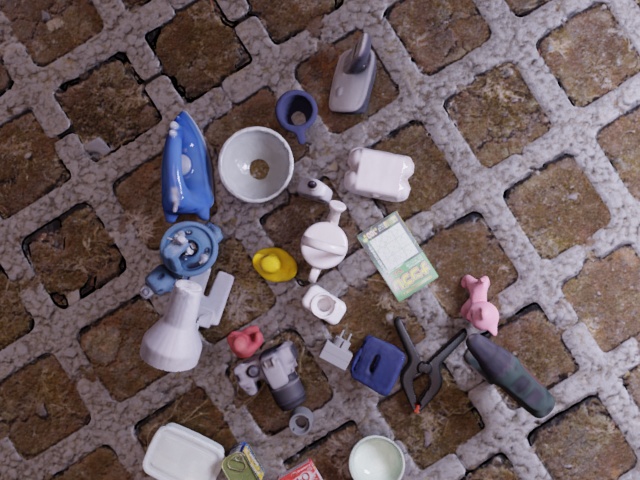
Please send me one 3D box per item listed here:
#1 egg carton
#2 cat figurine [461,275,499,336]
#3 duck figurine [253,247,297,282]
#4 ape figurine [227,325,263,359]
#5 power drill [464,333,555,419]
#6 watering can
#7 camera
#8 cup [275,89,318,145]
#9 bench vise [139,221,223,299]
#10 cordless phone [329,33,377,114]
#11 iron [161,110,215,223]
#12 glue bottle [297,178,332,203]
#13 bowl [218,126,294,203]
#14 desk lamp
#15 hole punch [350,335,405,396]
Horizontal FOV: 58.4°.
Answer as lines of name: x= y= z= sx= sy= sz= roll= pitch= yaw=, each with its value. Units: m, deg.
egg carton: x=0.130 y=-0.144 z=1.273 sx=0.150 sy=0.069 sz=0.107 roll=10 pitch=89 yaw=1
cat figurine: x=0.349 y=0.141 z=1.239 sx=0.067 sy=0.117 sz=0.128 roll=-1 pitch=89 yaw=1
duck figurine: x=-0.102 y=0.055 z=1.264 sx=0.104 sy=0.086 sz=0.077 roll=20 pitch=89 yaw=2
ape figurine: x=-0.169 y=0.226 z=1.258 sx=0.078 sy=0.092 sz=0.076 roll=18 pitch=89 yaw=2
power drill: x=0.372 y=0.267 z=1.191 sx=0.229 sy=0.208 sz=0.075 roll=41 pitch=90 yaw=2
watering can: x=0.009 y=0.004 z=1.210 sx=0.101 sy=0.194 sz=0.173 roll=-3 pitch=89 yaw=1
camera: x=-0.101 y=0.310 z=1.251 sx=0.143 sy=0.101 sz=0.137 roll=-26 pitch=88 yaw=0
cup: x=-0.047 y=-0.263 z=1.266 sx=0.091 sy=0.095 sz=0.118 roll=-11 pitch=88 yaw=1
bench vise: x=-0.295 y=0.051 z=1.201 sx=0.121 sy=0.219 sz=0.207 roll=27 pitch=89 yaw=2
cordless phone: x=0.072 y=-0.353 z=1.221 sx=0.094 sy=0.185 sz=0.148 roll=10 pitch=89 yaw=2
iron: x=-0.305 y=-0.170 z=1.245 sx=0.118 sy=0.141 sz=0.258 roll=-5 pitch=89 yaw=1
glue bottle: x=-0.012 y=-0.110 z=1.223 sx=0.078 sy=0.173 sz=0.037 roll=19 pitch=89 yaw=2
bowl: x=-0.139 y=-0.164 z=1.275 sx=0.167 sy=0.074 sz=0.167 roll=0 pitch=89 yaw=1
desk lamp: x=-0.278 y=0.157 z=1.201 sx=0.118 sy=0.213 sz=0.203 roll=19 pitch=89 yaw=2
hole punch: x=0.124 y=0.274 z=1.253 sx=0.101 sy=0.091 sz=0.109 roll=25 pitch=89 yaw=2
